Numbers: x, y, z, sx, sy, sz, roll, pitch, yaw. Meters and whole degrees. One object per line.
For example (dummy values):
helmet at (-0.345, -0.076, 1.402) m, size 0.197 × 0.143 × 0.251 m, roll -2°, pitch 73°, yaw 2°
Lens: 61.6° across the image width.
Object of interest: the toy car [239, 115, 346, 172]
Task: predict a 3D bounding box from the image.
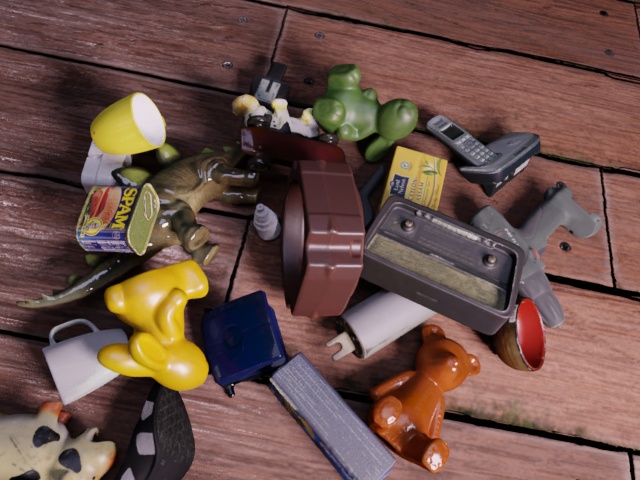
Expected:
toy car at (-0.044, -0.145, 0.892) m, size 0.202 × 0.053 × 0.089 m, roll 5°, pitch 76°, yaw -32°

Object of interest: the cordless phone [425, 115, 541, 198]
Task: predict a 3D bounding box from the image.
cordless phone at (0.300, -0.185, 1.009) m, size 0.146 × 0.088 × 0.184 m, roll -36°, pitch 68°, yaw -22°

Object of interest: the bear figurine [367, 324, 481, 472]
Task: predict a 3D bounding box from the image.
bear figurine at (0.157, 0.212, 0.761) m, size 0.120 × 0.132 × 0.196 m, roll 44°, pitch 72°, yaw 5°

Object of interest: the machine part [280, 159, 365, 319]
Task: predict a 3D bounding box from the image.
machine part at (-0.002, -0.002, 0.798) m, size 0.087 × 0.201 × 0.201 m, roll 1°, pitch 52°, yaw -12°

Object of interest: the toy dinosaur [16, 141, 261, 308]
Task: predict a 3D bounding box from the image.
toy dinosaur at (-0.247, -0.040, 0.856) m, size 0.199 × 0.105 × 0.471 m, roll 27°, pitch 54°, yaw 15°

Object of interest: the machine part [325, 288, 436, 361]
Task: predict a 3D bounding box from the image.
machine part at (0.113, 0.110, 0.833) m, size 0.243 × 0.079 × 0.079 m, roll -28°, pitch 70°, yaw -19°

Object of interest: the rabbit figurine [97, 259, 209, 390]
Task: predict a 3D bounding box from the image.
rabbit figurine at (-0.213, 0.128, 0.738) m, size 0.122 × 0.162 × 0.173 m, roll -25°, pitch 87°, yaw 26°

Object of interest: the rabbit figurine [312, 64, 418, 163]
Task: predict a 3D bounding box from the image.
rabbit figurine at (0.089, -0.209, 0.953) m, size 0.170 × 0.159 × 0.121 m, roll 16°, pitch 62°, yaw 22°

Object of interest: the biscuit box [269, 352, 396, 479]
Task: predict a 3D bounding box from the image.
biscuit box at (0.013, 0.257, 0.755) m, size 0.063 × 0.059 × 0.203 m, roll -36°, pitch 72°, yaw -23°

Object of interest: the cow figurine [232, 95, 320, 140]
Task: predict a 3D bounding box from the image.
cow figurine at (-0.077, -0.193, 0.944) m, size 0.167 × 0.068 × 0.098 m, roll 8°, pitch 67°, yaw -33°

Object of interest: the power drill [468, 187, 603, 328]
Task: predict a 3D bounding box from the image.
power drill at (0.384, 0.013, 0.925) m, size 0.207 × 0.086 × 0.232 m, roll -35°, pitch 70°, yaw -14°

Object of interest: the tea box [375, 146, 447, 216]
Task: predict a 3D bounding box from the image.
tea box at (0.155, -0.070, 0.937) m, size 0.098 × 0.068 × 0.169 m, roll 16°, pitch 63°, yaw 1°

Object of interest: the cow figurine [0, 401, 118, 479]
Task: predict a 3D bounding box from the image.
cow figurine at (-0.361, 0.277, 0.684) m, size 0.195 × 0.085 × 0.127 m, roll 2°, pitch 57°, yaw -9°

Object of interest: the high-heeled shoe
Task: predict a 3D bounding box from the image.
high-heeled shoe at (-0.248, 0.309, 0.707) m, size 0.145 × 0.086 × 0.249 m, roll -26°, pitch 44°, yaw 15°

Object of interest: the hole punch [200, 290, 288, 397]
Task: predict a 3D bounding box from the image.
hole punch at (-0.112, 0.144, 0.783) m, size 0.116 × 0.092 × 0.142 m, roll -16°, pitch 70°, yaw -11°

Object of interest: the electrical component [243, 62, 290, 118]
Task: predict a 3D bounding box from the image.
electrical component at (-0.097, -0.281, 1.025) m, size 0.075 × 0.047 × 0.119 m, roll 14°, pitch 62°, yaw 0°

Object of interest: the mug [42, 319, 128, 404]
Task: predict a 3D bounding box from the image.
mug at (-0.325, 0.160, 0.756) m, size 0.107 × 0.080 × 0.110 m, roll -19°, pitch 60°, yaw -29°

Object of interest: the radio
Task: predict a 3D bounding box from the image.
radio at (0.178, 0.032, 0.798) m, size 0.230 × 0.073 × 0.131 m, roll 25°, pitch 58°, yaw 9°
